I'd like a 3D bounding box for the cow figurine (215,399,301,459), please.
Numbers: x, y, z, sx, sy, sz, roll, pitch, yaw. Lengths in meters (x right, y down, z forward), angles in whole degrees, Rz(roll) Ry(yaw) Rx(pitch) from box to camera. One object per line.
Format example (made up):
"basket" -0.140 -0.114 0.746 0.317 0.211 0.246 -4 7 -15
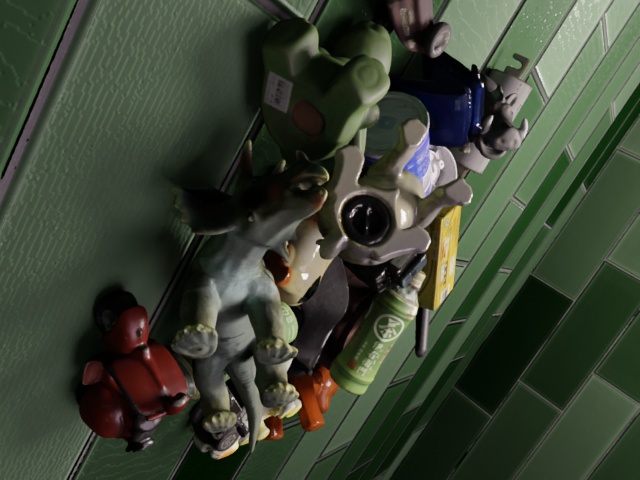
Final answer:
"cow figurine" -0.119 0.272 0.856 0.167 0.098 0.068 -36 159 6

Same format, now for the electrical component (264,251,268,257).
"electrical component" -0.102 0.052 0.686 0.063 0.021 0.094 11 109 -60

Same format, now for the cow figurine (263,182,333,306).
"cow figurine" -0.001 -0.002 0.701 0.195 0.086 0.127 -58 146 -21

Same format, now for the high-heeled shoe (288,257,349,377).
"high-heeled shoe" -0.018 0.101 0.847 0.086 0.145 0.248 9 93 -15

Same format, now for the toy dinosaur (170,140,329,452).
"toy dinosaur" -0.092 0.076 0.579 0.131 0.192 0.404 1 140 -13

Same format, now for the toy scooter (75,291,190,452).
"toy scooter" -0.188 0.153 0.549 0.075 0.135 0.183 -20 139 -48

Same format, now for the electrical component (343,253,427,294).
"electrical component" 0.094 0.012 0.824 0.115 0.134 0.058 -46 151 -11

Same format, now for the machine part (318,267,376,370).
"machine part" 0.067 0.127 0.967 0.201 0.087 0.200 -34 146 -35

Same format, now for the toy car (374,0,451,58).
"toy car" 0.084 -0.263 0.546 0.053 0.089 0.202 -49 153 -12

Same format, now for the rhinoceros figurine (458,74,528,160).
"rhinoceros figurine" 0.260 -0.187 0.820 0.190 0.073 0.112 -89 -171 -50

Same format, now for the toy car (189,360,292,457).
"toy car" -0.120 0.230 0.805 0.201 0.074 0.056 -54 152 1

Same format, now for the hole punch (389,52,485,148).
"hole punch" 0.155 -0.183 0.727 0.092 0.116 0.142 -38 149 -12

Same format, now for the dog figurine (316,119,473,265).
"dog figurine" 0.047 -0.024 0.583 0.172 0.121 0.190 -25 175 -18

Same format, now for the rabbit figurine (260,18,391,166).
"rabbit figurine" 0.027 -0.154 0.559 0.170 0.121 0.159 -51 159 -38

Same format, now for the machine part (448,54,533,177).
"machine part" 0.294 -0.206 0.945 0.079 0.079 0.243 1 121 -58

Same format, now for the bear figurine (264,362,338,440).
"bear figurine" -0.023 0.285 0.973 0.120 0.132 0.195 -20 154 19

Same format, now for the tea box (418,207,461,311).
"tea box" 0.187 0.021 0.914 0.098 0.068 0.169 -31 127 -52

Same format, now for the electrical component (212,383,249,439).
"electrical component" -0.146 0.226 0.737 0.045 0.078 0.102 -34 104 -27
